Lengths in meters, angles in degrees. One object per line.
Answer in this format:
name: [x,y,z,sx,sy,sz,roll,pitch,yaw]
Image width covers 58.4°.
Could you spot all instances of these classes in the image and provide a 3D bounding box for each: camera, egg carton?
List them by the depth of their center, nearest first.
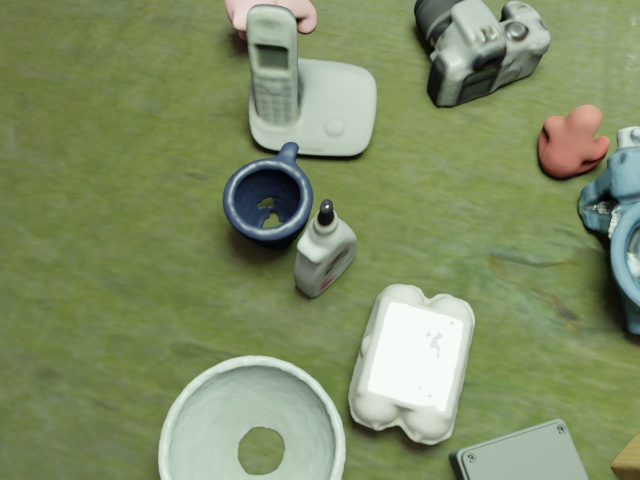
egg carton: [0.091,0.120,0.571,0.107,0.069,0.150,14,70,6]
camera: [0.185,-0.256,0.696,0.143,0.101,0.136,-22,71,-7]

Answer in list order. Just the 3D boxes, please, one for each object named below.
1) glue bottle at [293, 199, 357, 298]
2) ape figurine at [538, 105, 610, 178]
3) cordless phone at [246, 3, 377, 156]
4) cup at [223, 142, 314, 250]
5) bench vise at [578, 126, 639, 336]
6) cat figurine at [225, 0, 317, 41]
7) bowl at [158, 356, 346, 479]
glue bottle: [0.005,0.002,0.561,0.037,0.173,0.078,37,74,14]
ape figurine: [0.289,-0.118,0.647,0.076,0.092,0.077,-41,74,-14]
cordless phone: [-0.010,-0.172,0.620,0.147,0.185,0.094,3,69,2]
cup: [-0.048,-0.040,0.619,0.091,0.095,0.118,17,70,7]
bench vise: [0.323,-0.023,0.543,0.121,0.220,0.207,-22,71,-7]
cat figurine: [-0.065,-0.290,0.701,0.128,0.118,0.067,-42,74,-14]
bowl: [-0.061,0.198,0.540,0.167,0.075,0.167,0,69,0]
